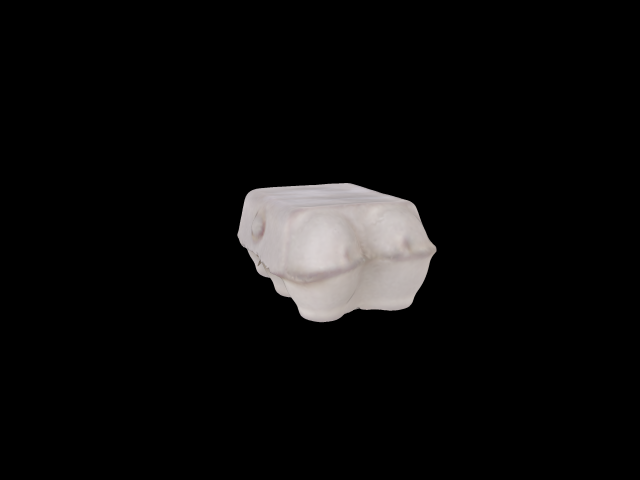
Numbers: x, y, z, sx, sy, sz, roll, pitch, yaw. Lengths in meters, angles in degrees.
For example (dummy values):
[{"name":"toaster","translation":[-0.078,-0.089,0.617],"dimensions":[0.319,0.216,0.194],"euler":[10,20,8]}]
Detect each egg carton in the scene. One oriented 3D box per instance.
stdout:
[{"name":"egg carton","translation":[0.004,0.001,0.400],"dimensions":[0.107,0.069,0.150],"euler":[-6,15,-23]}]
